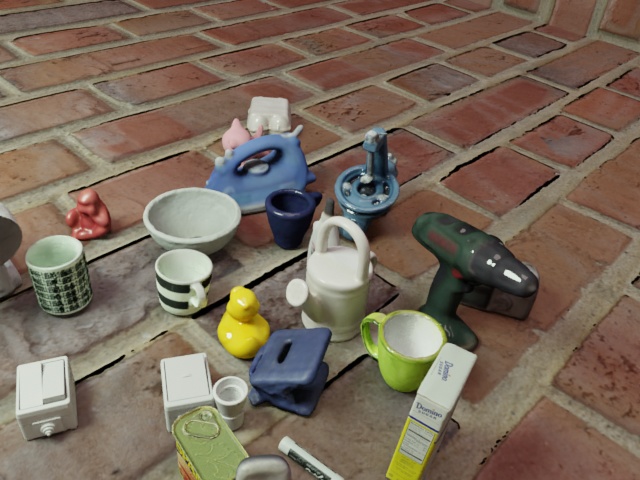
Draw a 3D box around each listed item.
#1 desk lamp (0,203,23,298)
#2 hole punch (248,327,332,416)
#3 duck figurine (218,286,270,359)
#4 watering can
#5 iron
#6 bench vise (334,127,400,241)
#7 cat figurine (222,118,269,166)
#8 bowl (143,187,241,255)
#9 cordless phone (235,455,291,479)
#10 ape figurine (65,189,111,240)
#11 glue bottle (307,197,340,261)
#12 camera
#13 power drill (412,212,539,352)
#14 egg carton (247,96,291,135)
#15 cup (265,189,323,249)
[{"bbox_3d":[-0.516,-0.003,0.832,0.118,0.214,0.202,-25,47,-35],"label":"desk lamp"},{"bbox_3d":[-0.041,0.170,0.781,0.101,0.091,0.109,14,38,10],"label":"hole punch"},{"bbox_3d":[-0.112,0.115,0.846,0.078,0.086,0.104,-7,39,-17],"label":"duck figurine"},{"bbox_3d":[0.025,0.056,0.855,0.100,0.194,0.173,18,39,15],"label":"watering can"},{"bbox_3d":[-0.132,-0.140,1.131,0.259,0.141,0.118,-22,45,-32],"label":"iron"},{"bbox_3d":[0.094,-0.132,1.090,0.121,0.220,0.207,9,37,3],"label":"bench vise"},{"bbox_3d":[-0.163,-0.208,1.234,0.067,0.118,0.128,28,42,25],"label":"cat figurine"},{"bbox_3d":[-0.223,-0.020,1.014,0.167,0.075,0.167,4,37,-3],"label":"bowl"},{"bbox_3d":[-0.020,0.276,0.567,0.148,0.185,0.094,-3,38,-13],"label":"cordless phone"},{"bbox_3d":[-0.405,-0.049,1.009,0.077,0.092,0.076,23,40,20],"label":"ape figurine"},{"bbox_3d":[0.009,0.003,0.938,0.037,0.173,0.078,-11,41,-21],"label":"glue bottle"},{"bbox_3d":[0.303,0.046,0.988,0.143,0.101,0.137,15,38,11],"label":"camera"},{"bbox_3d":[0.213,0.069,0.855,0.076,0.208,0.229,-15,42,-25],"label":"power drill"},{"bbox_3d":[-0.123,-0.297,1.397,0.107,0.069,0.150,2,37,-6],"label":"egg carton"},{"bbox_3d":[-0.046,-0.037,1.048,0.118,0.095,0.091,-25,47,-34],"label":"cup"}]
